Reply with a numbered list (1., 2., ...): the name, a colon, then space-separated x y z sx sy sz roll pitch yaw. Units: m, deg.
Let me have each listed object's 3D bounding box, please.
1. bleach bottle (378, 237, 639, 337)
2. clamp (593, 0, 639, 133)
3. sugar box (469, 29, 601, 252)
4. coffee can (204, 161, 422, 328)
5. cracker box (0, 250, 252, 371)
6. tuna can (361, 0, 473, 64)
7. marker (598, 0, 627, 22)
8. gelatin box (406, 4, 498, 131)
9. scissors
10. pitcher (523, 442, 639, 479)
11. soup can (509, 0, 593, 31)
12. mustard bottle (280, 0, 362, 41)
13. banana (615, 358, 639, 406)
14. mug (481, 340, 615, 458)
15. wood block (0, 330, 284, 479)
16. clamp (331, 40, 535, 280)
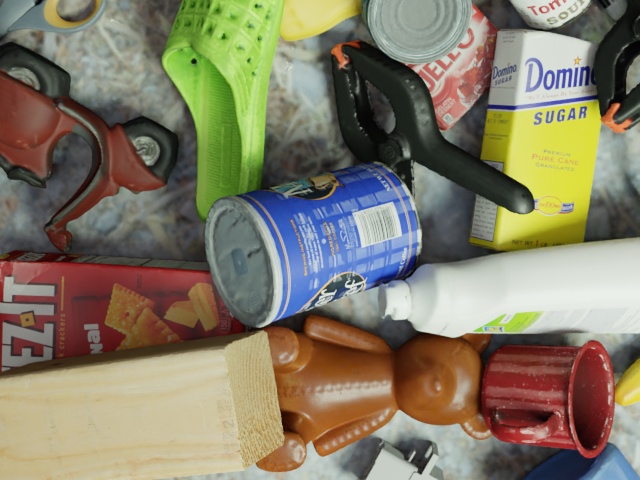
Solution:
1. bleach bottle: 0.173 0.039 0.846 0.250 0.103 0.068 -2 64 -10
2. clamp: 0.270 -0.164 0.820 0.039 0.120 0.171 14 92 -42
3. sugar box: 0.180 -0.078 0.870 0.093 0.048 0.176 3 99 -29
4. coffee can: -0.006 0.001 0.842 0.140 0.103 0.103 -16 95 -32
5. cracker box: -0.166 0.098 0.902 0.213 0.072 0.164 3 95 3
6. tuna can: 0.076 -0.183 0.842 0.086 0.034 0.086 -2 116 -4
7. marker: 0.233 -0.212 0.886 0.020 0.020 0.121 -37 93 5
8. gelatin box: 0.112 -0.147 0.891 0.089 0.030 0.073 -43 92 4
9. scissors: -0.260 -0.172 0.910 0.096 0.016 0.202 37 95 -1
10. pitcher: 0.269 0.287 0.883 0.145 0.149 0.243 -34 90 21
11. soup can: 0.167 -0.223 0.842 0.068 0.069 0.102 -44 128 5
12. mustard bottle: 0.048 -0.231 0.872 0.191 0.058 0.096 -13 93 3
13. banana: 0.324 0.069 0.885 0.198 0.069 0.037 -45 59 17
14. mug: 0.178 0.131 0.859 0.082 0.117 0.093 -2 111 36
15. wood block: -0.142 0.129 0.799 0.206 0.090 0.090 -9 90 18
16. clamp: 0.077 -0.075 0.862 0.165 0.036 0.210 -28 84 46
